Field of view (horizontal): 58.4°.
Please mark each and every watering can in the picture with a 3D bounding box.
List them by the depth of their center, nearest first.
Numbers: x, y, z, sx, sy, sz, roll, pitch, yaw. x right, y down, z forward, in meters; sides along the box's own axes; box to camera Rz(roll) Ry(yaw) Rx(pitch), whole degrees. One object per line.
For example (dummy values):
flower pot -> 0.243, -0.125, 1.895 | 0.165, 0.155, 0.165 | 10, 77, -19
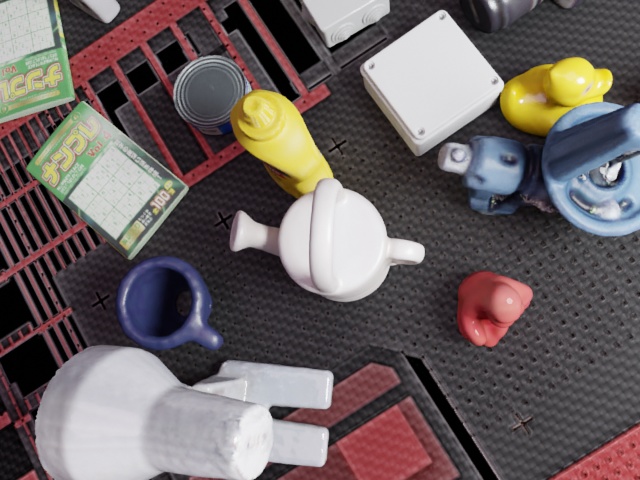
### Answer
watering can -> 0.005, 0.004, 0.529 | 0.172, 0.194, 0.101 | -16, 79, 6

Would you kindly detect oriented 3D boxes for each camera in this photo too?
camera -> 0.205, -0.296, 0.594 | 0.137, 0.101, 0.143 | -36, 78, 2

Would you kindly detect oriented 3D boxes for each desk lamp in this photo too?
desk lamp -> -0.103, 0.158, 0.511 | 0.203, 0.214, 0.118 | 2, 82, 9

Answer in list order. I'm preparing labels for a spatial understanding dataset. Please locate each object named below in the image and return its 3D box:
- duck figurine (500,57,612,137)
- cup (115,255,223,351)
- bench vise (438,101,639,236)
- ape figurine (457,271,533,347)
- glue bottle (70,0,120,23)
duck figurine -> 0.238, -0.151, 0.574 | 0.104, 0.086, 0.077 | 0, 81, 9
cup -> -0.137, 0.073, 0.590 | 0.117, 0.095, 0.092 | 33, 87, 12
bench vise -> 0.214, -0.059, 0.495 | 0.207, 0.220, 0.121 | -11, 80, 7
ape figurine -> 0.168, 0.063, 0.548 | 0.077, 0.092, 0.076 | -21, 79, 5
glue bottle -> -0.292, -0.310, 0.632 | 0.078, 0.173, 0.037 | 36, 88, 12
